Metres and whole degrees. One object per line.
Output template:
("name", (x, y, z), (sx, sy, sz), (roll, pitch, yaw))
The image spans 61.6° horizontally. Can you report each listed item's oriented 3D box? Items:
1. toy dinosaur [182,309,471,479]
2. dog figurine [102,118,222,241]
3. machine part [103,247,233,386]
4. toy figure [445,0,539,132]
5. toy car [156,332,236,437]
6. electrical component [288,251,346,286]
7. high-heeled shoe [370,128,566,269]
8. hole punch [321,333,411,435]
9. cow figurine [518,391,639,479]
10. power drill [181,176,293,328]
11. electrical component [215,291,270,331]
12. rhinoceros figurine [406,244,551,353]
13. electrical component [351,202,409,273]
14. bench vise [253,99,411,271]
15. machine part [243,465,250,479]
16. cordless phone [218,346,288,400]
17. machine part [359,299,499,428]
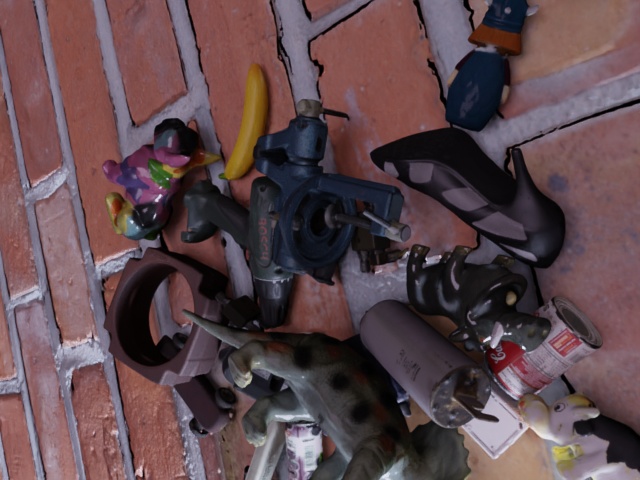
("toy dinosaur", (0.020, 0.192, 0.631), (0.405, 0.192, 0.131), (51, 136, 20))
("dog figurine", (-0.265, -0.099, 0.912), (0.219, 0.108, 0.191), (-7, 91, 37))
("machine part", (-0.256, 0.127, 0.913), (0.202, 0.087, 0.201), (21, 91, 29))
("toy figure", (0.185, -0.200, 0.594), (0.058, 0.064, 0.154), (-128, 54, -67))
("toy car", (-0.227, 0.252, 0.953), (0.202, 0.053, 0.089), (43, 103, 27))
("electrical component", (-0.002, -0.002, 0.757), (0.075, 0.047, 0.119), (14, 86, 34))
("high-heeled shoe", (0.166, -0.049, 0.635), (0.249, 0.086, 0.145), (17, 137, 53))
("hole punch", (0.042, 0.189, 0.724), (0.116, 0.092, 0.142), (-33, 71, 31))
("cow figurine", (0.282, 0.208, 0.536), (0.098, 0.068, 0.167), (-42, 86, 14))
("power drill", (-0.125, 0.003, 0.834), (0.208, 0.086, 0.231), (26, 118, 37))
("electrical component", (-0.121, 0.112, 0.847), (0.094, 0.063, 0.021), (41, 111, 10))
("rhinoceros figurine", (0.162, 0.063, 0.586), (0.190, 0.073, 0.112), (17, 92, 60))
("electrical component", (0.075, -0.011, 0.707), (0.078, 0.045, 0.102), (159, 103, -65))
("bench vise", (0.015, -0.057, 0.652), (0.241, 0.128, 0.223), (19, 95, 45))
("machine part", (-0.075, 0.423, 0.865), (0.139, 0.039, 0.084), (16, 99, 37))
("cordless phone", (-0.089, 0.209, 0.833), (0.089, 0.146, 0.184), (-62, 15, -22))
("machine part", (0.114, 0.135, 0.619), (0.243, 0.079, 0.079), (-138, 57, -62))
